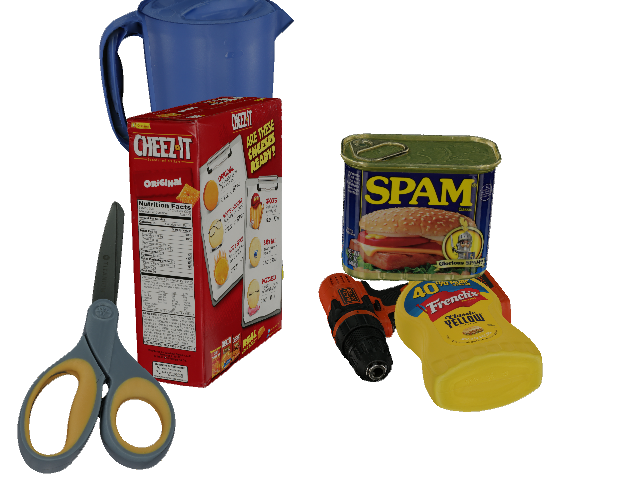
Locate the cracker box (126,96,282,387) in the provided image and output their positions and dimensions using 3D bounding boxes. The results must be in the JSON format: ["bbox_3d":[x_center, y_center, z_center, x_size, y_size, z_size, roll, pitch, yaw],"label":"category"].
[{"bbox_3d":[-0.092,-0.006,0.893,0.072,0.214,0.164,5,14,20],"label":"cracker box"}]

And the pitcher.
[{"bbox_3d":[-0.119,-0.122,1.065,0.149,0.243,0.144,14,30,24],"label":"pitcher"}]

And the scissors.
[{"bbox_3d":[-0.117,0.059,0.649,0.096,0.201,0.016,20,-43,-1],"label":"scissors"}]

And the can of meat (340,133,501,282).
[{"bbox_3d":[0.063,-0.021,0.701,0.102,0.084,0.057,1,25,1],"label":"can of meat"}]

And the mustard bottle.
[{"bbox_3d":[0.119,0.075,0.950,0.096,0.058,0.192,-12,28,-8],"label":"mustard bottle"}]

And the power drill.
[{"bbox_3d":[0.102,0.081,1.132,0.187,0.057,0.184,-6,28,-11],"label":"power drill"}]
